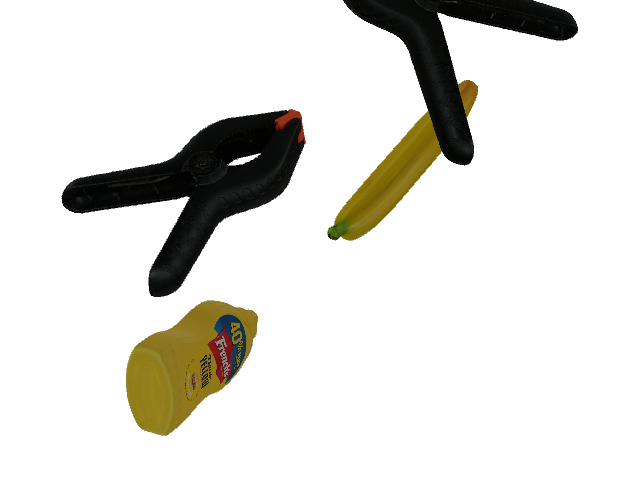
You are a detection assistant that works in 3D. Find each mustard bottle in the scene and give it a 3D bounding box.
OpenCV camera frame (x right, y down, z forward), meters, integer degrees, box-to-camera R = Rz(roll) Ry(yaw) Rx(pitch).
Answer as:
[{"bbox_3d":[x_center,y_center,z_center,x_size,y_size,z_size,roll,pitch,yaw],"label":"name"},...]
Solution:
[{"bbox_3d":[-0.120,0.115,1.094,0.058,0.096,0.191,9,23,26],"label":"mustard bottle"}]

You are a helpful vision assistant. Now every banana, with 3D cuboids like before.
[{"bbox_3d":[0.075,-0.065,0.980,0.037,0.197,0.070,42,-10,-5],"label":"banana"}]

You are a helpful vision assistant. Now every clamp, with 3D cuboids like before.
[{"bbox_3d":[-0.088,-0.041,0.725,0.120,0.039,0.171,35,57,24],"label":"clamp"},{"bbox_3d":[0.073,-0.163,0.764,0.210,0.164,0.036,37,-27,-6],"label":"clamp"}]
